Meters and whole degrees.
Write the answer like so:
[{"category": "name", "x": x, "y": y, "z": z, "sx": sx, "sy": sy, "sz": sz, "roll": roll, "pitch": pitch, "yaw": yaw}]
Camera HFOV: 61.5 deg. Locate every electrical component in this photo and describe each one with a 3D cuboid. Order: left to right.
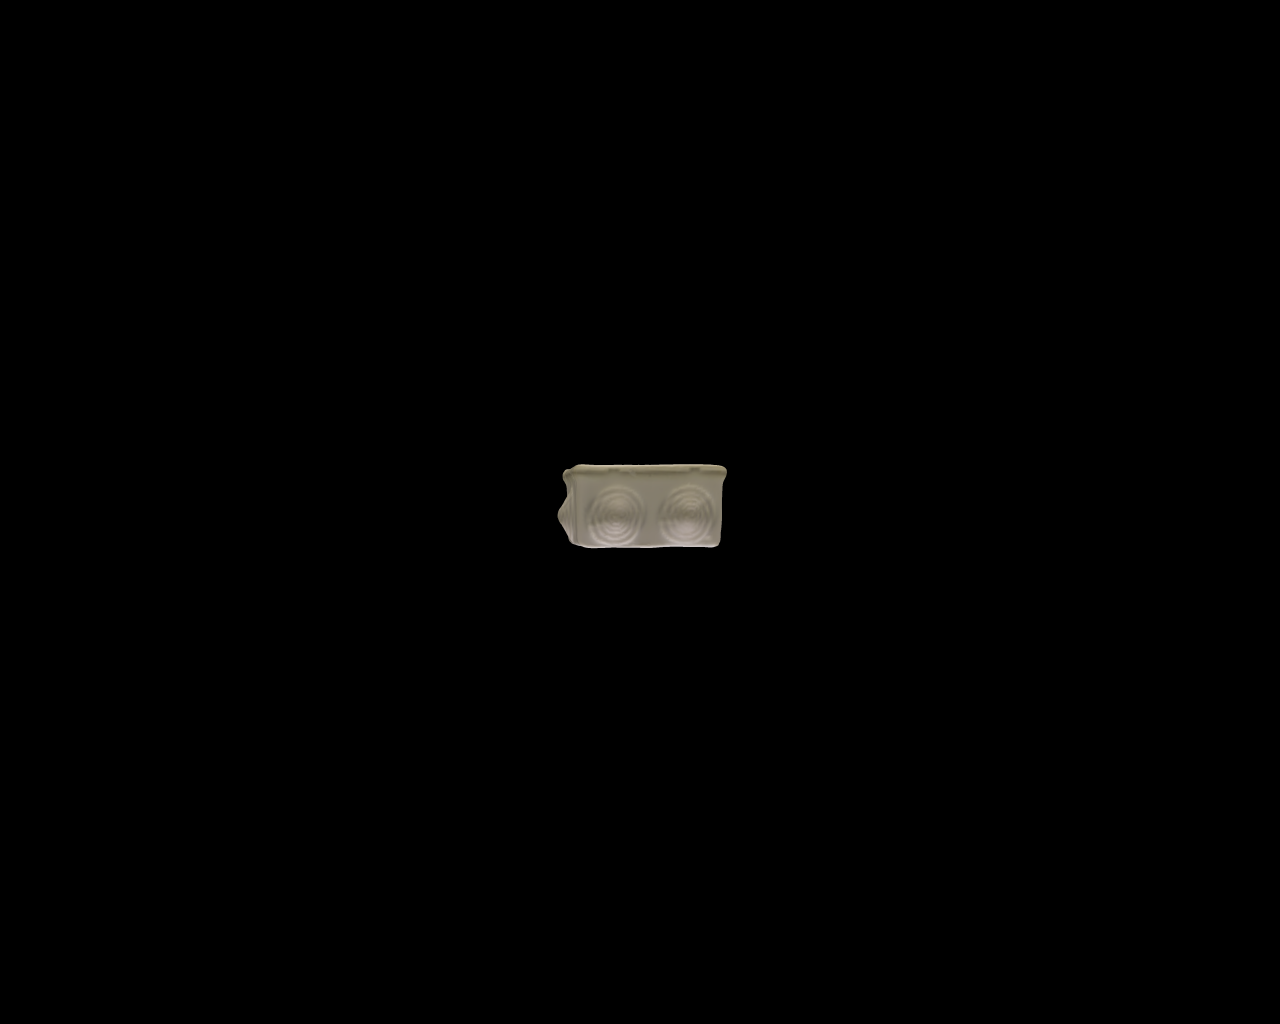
[{"category": "electrical component", "x": 0.001, "y": -0.003, "z": 0.650, "sx": 0.100, "sy": 0.048, "sz": 0.099, "roll": 0, "pitch": 0, "yaw": -9}]
